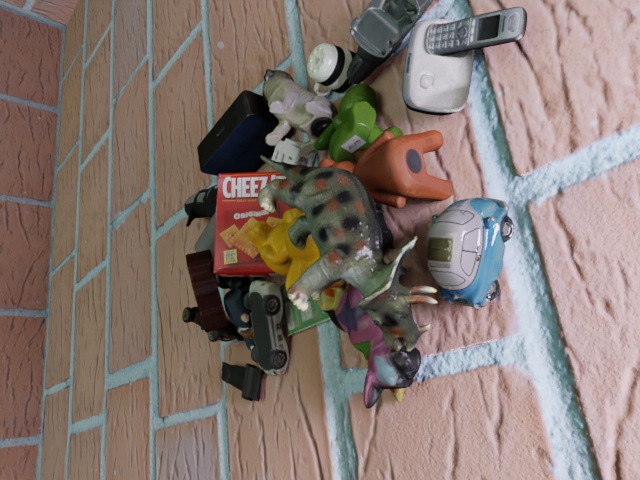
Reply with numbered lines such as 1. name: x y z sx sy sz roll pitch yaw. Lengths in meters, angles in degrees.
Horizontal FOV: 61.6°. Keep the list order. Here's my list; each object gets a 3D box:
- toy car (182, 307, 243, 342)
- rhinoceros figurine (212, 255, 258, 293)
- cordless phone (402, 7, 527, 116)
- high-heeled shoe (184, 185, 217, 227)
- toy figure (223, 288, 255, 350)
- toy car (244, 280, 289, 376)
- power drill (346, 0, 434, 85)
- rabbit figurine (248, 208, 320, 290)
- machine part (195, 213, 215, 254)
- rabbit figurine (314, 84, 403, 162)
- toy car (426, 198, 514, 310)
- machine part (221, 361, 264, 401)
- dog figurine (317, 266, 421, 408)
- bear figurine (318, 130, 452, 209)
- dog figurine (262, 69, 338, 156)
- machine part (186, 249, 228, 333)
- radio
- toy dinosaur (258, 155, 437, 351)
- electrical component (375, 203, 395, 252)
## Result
1. toy car: -0.250 0.202 1.267 0.202 0.089 0.053 19 97 49
2. rhinoceros figurine: -0.189 0.090 1.229 0.191 0.073 0.112 13 91 51
3. cordless phone: 0.220 -0.265 0.806 0.184 0.088 0.146 5 86 47
4. high-heeled shoe: -0.261 -0.116 1.388 0.249 0.086 0.145 -27 30 25
5. toy figure: -0.158 0.175 1.151 0.058 0.154 0.064 -15 32 10
6. toy car: -0.107 0.180 1.100 0.074 0.056 0.201 3 104 44
7. power drill: 0.109 -0.346 0.893 0.086 0.207 0.232 42 113 2
8. rabbit figurine: -0.049 0.015 0.979 0.173 0.122 0.162 -33 70 63
9. machine part: -0.236 -0.026 1.308 0.243 0.079 0.079 -50 48 31
10. rabbit figurine: 0.071 -0.200 0.972 0.159 0.121 0.170 -44 33 44
11. toy car: 0.196 0.013 0.757 0.109 0.103 0.161 9 87 52
12. machine part: -0.172 0.308 1.191 0.139 0.039 0.084 5 91 49
13. dog figurine: 0.077 0.154 0.870 0.192 0.108 0.219 -18 71 47
14. bear figurine: 0.095 -0.099 0.875 0.196 0.132 0.120 -18 81 52
15. dog figurine: -0.035 -0.279 1.097 0.191 0.172 0.121 -91 20 -46
16. machine part: -0.244 0.109 1.163 0.179 0.056 0.179 167 90 -78
17. radio: -0.173 -0.230 1.231 0.229 0.131 0.073 -35 56 41
18. toy dinosaur: 0.026 -0.026 0.796 0.192 0.131 0.405 -30 64 14
19. electrical component: 0.060 -0.003 0.960 0.134 0.058 0.115 -41 51 37
